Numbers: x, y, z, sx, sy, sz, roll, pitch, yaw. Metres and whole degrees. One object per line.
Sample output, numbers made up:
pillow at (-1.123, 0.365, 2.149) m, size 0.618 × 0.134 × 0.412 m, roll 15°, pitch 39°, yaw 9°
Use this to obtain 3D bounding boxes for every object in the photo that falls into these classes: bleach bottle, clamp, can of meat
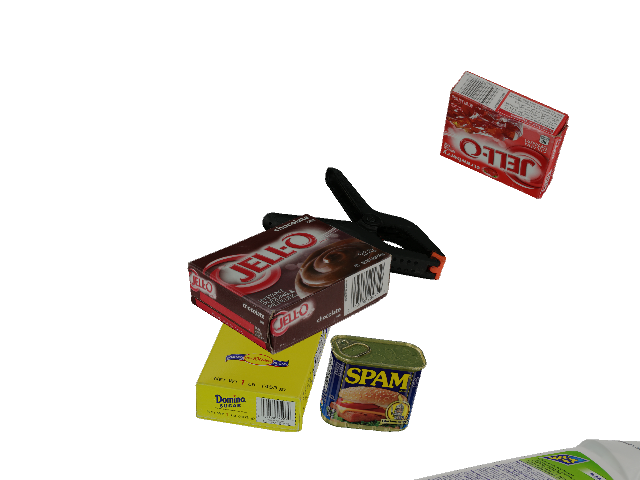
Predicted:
bleach bottle at (0.132, 0.164, 0.618) m, size 0.250 × 0.068 × 0.103 m, roll -7°, pitch 19°, yaw -28°
clamp at (0.046, -0.009, 1.258) m, size 0.210 × 0.036 × 0.164 m, roll 32°, pitch 39°, yaw 23°
can of meat at (0.054, 0.155, 1.145) m, size 0.102 × 0.084 × 0.057 m, roll 8°, pitch 21°, yaw -9°

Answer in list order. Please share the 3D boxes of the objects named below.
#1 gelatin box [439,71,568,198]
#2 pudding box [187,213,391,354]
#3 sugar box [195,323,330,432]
gelatin box at (0.139, -0.079, 0.814) m, size 0.089 × 0.030 × 0.073 m, roll 27°, pitch -32°, yaw 18°
pudding box at (-0.021, 0.027, 0.737) m, size 0.113 × 0.039 × 0.090 m, roll -22°, pitch 35°, yaw -38°
sugar box at (-0.046, 0.097, 0.969) m, size 0.093 × 0.048 × 0.176 m, roll 8°, pitch 34°, yaw 6°
